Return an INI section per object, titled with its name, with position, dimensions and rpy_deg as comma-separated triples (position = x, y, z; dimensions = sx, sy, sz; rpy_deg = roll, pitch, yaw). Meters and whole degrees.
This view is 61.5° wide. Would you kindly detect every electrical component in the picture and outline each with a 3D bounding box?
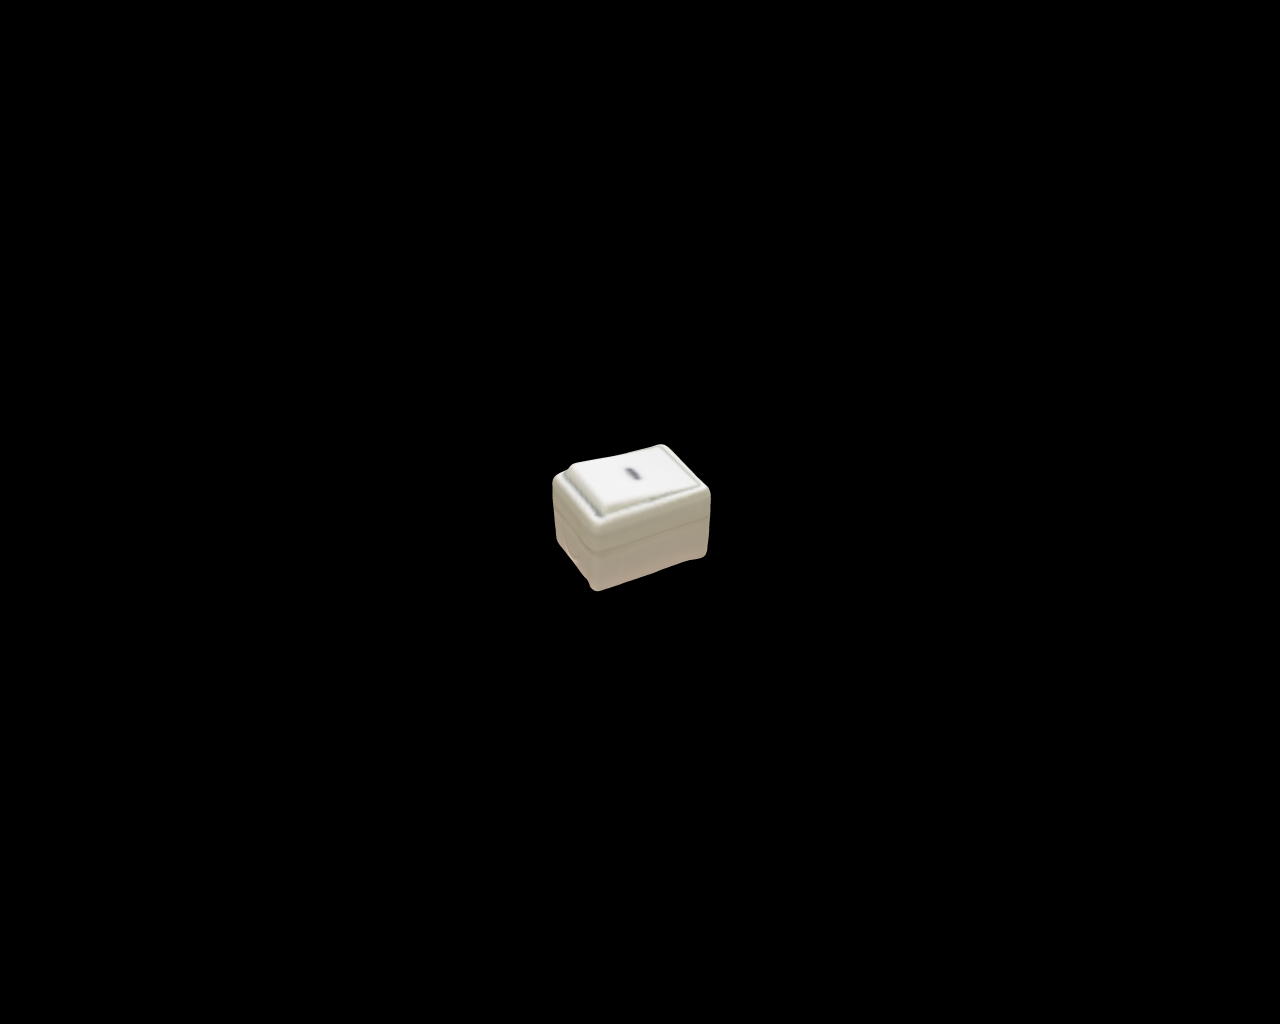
[electrical component]
position = 0.001, -0.003, 0.650
dimensions = 0.096, 0.061, 0.062
rpy_deg = -17, 40, -22
